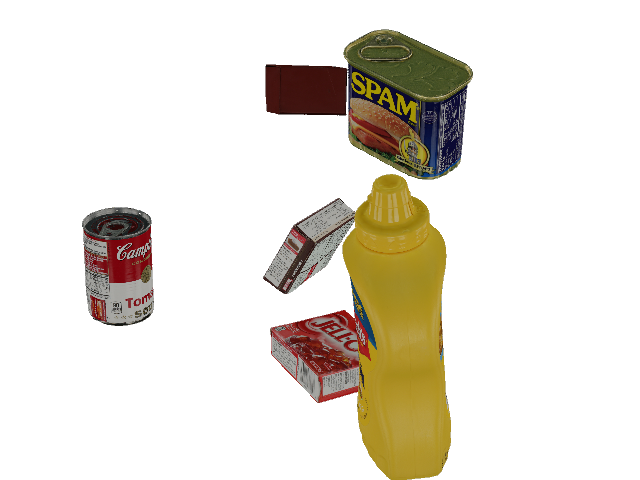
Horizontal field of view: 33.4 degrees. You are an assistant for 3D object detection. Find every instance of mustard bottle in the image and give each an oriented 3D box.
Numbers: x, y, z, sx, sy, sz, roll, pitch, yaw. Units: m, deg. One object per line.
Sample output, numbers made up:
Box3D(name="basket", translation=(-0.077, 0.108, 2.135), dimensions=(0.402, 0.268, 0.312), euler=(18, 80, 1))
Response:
Box3D(name="mustard bottle", translation=(0.046, 0.045, 0.626), dimensions=(0.058, 0.191, 0.096), euler=(-6, 37, 0))

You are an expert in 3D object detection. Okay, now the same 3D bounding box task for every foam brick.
Box3D(name="foam brick", translation=(-0.016, -0.161, 1.146), dimensions=(0.078, 0.051, 0.053), euler=(-1, 12, -19))

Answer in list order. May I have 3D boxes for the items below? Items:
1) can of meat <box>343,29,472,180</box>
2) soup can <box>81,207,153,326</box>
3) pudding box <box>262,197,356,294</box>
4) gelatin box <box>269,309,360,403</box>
Box3D(name="can of meat", translation=(0.067, -0.105, 0.840), dimensions=(0.102, 0.084, 0.057), euler=(33, 52, 32))
Box3D(name="soup can", translation=(-0.204, 0.027, 1.078), dimensions=(0.068, 0.102, 0.068), euler=(2, 26, -1))
Box3D(name="pudding box", translation=(-0.011, 0.006, 1.281), dimensions=(0.039, 0.090, 0.113), euler=(37, 33, 11))
Box3D(name="gelatin box", translation=(0.010, 0.092, 0.875), dimensions=(0.073, 0.030, 0.089), euler=(-12, 27, -25))
